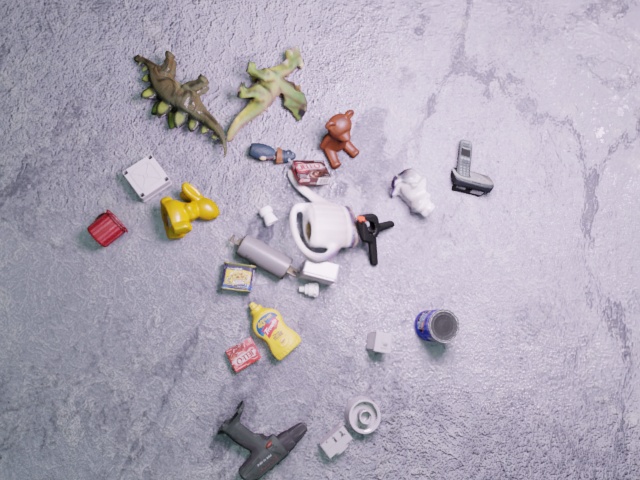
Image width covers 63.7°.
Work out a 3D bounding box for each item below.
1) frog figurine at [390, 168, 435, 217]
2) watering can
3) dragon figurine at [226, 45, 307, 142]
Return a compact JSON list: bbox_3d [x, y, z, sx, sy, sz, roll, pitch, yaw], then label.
[{"bbox_3d":[0.322,-0.160,1.717,0.160,0.134,0.125,31,46,17],"label":"frog figurine"},{"bbox_3d":[0.005,-0.084,1.662,0.224,0.355,0.102,3,-33,-21],"label":"watering can"},{"bbox_3d":[-0.154,-0.481,1.737,0.242,0.415,0.121,17,-13,-14],"label":"dragon figurine"}]
